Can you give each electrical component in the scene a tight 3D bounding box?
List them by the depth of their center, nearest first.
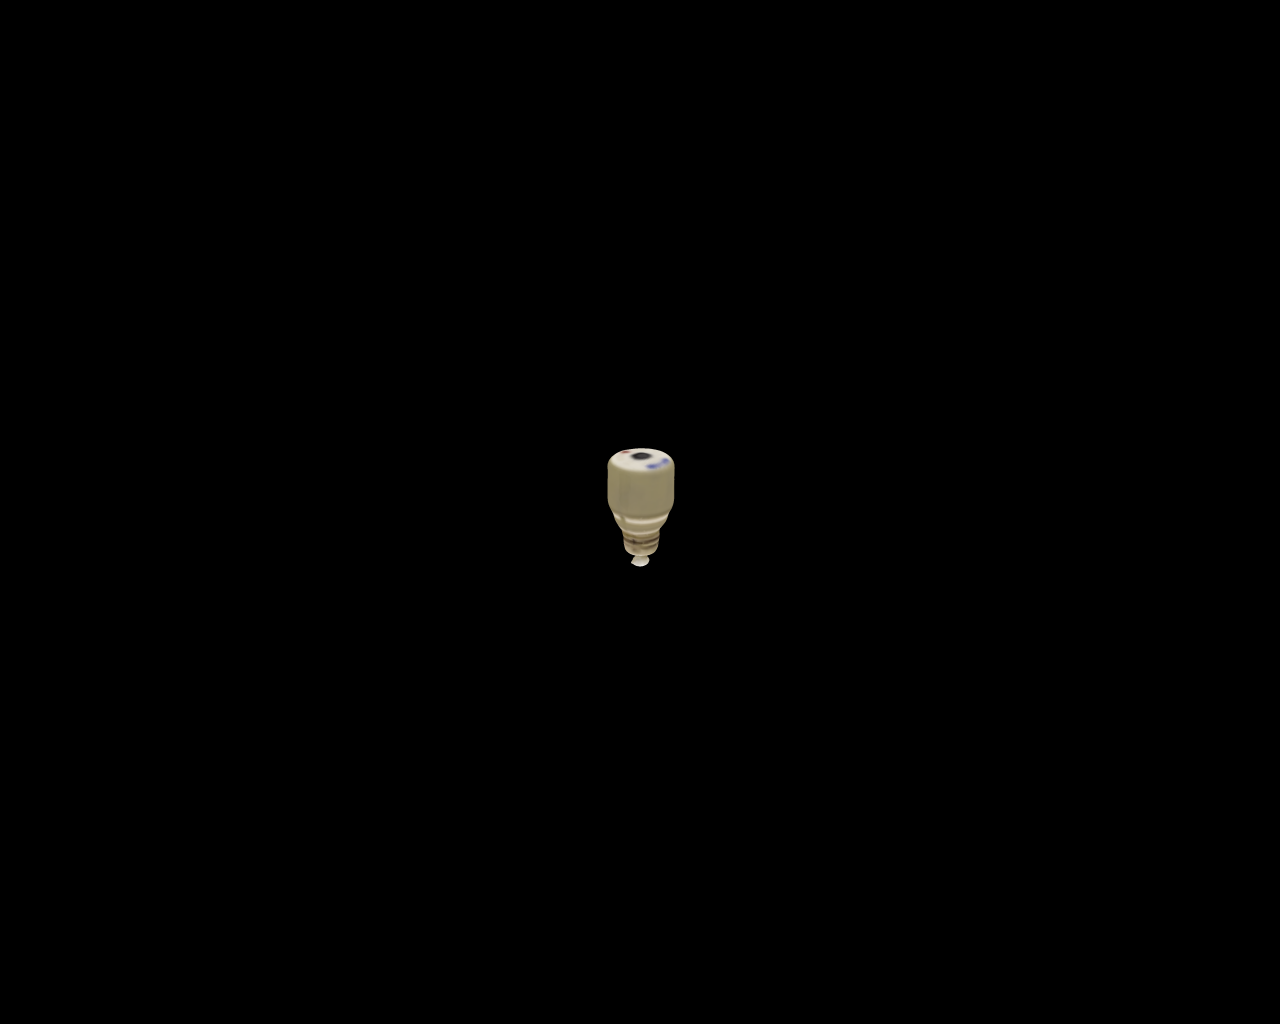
[{"bbox_3d":[0.001,-0.003,0.650,0.040,0.078,0.040,0,24,0],"label":"electrical component"}]
